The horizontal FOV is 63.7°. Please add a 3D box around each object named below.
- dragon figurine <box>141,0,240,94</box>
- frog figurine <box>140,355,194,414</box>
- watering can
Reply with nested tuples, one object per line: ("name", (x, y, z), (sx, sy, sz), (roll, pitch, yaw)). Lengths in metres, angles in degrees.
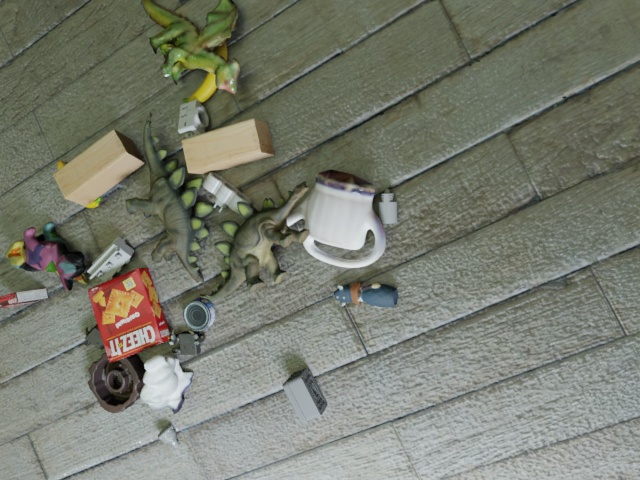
("dragon figurine", (-0.314, -0.534, 1.314), (0.242, 0.415, 0.121), (-26, -17, 7))
("frog figurine", (-0.428, 0.370, 1.373), (0.123, 0.139, 0.156), (14, -30, 45))
("watering can", (0.004, -0.063, 1.248), (0.349, 0.222, 0.104), (18, 12, 23))
